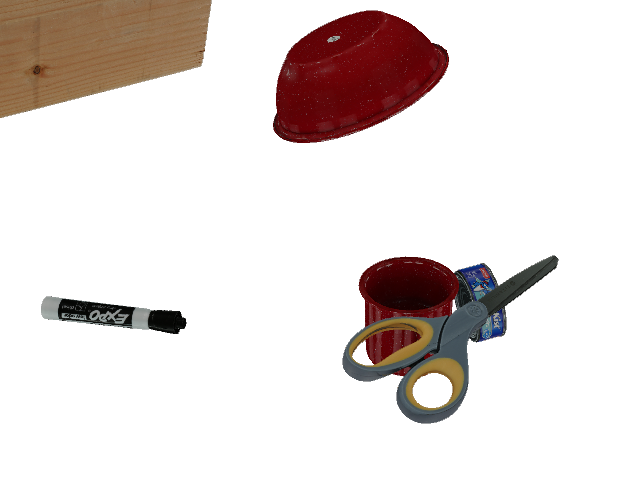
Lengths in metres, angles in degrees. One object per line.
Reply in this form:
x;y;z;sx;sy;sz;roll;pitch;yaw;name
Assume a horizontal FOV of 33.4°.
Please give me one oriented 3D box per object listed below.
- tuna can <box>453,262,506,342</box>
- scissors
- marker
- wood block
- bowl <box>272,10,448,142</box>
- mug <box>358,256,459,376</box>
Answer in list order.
0.178;0.070;1.202;0.033;0.086;0.086;-14;2;-7;tuna can
0.113;0.070;0.762;0.201;0.096;0.016;-16;-39;-21;scissors
-0.167;0.061;0.864;0.121;0.020;0.020;5;1;13;marker
-0.197;-0.173;0.840;0.205;0.091;0.090;-22;53;-35;wood block
0.023;-0.148;0.900;0.162;0.055;0.162;-21;28;11;bowl
0.086;0.080;1.000;0.093;0.081;0.117;-8;32;-9;mug
